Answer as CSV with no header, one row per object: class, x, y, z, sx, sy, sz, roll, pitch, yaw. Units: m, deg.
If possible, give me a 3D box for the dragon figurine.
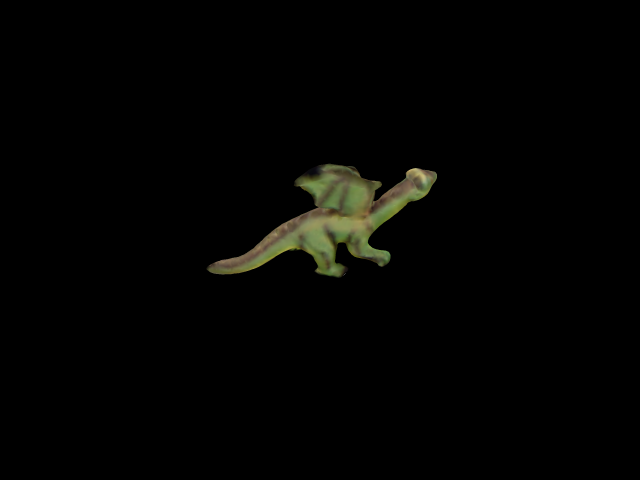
dragon figurine,0.003,-0.043,0.850,0.411,0.125,0.237,-12,-38,-10
